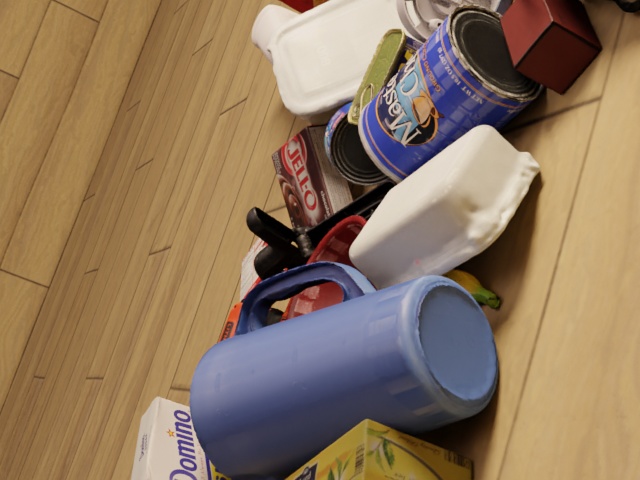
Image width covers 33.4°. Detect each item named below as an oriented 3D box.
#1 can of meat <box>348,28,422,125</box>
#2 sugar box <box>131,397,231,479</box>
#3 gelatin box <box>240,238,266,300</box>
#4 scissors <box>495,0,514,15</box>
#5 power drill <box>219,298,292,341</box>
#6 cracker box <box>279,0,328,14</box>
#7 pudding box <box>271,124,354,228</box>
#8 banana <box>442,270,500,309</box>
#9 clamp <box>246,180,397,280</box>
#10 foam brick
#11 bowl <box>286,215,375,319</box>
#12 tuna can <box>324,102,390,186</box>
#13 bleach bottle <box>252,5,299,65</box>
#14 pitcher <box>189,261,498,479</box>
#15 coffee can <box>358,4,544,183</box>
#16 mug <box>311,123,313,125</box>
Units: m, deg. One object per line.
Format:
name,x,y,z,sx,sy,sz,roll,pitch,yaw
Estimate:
can of meat,0.088,-0.144,1.052,0.102,0.083,0.057,-66,21,2
sugar box,-0.077,0.210,0.946,0.048,0.176,0.093,-51,25,35
gelatin box,-0.070,0.037,1.325,0.073,0.030,0.089,-53,24,36
scissors,0.163,-0.210,0.935,0.201,0.016,0.096,-55,-15,-67
power drill,-0.059,0.133,1.160,0.188,0.057,0.184,-7,58,63
cracker box,0.011,-0.339,1.263,0.164,0.213,0.072,-39,33,51
pudding box,-0.007,-0.063,1.193,0.090,0.039,0.113,-32,74,58
banana,0.076,0.085,0.904,0.198,0.037,0.069,-52,25,34
clamp,-0.007,0.001,1.125,0.210,0.164,0.036,110,143,-64
foam brick,0.188,-0.169,0.879,0.051,0.053,0.078,-52,24,34
bowl,0.027,0.060,1.025,0.162,0.055,0.162,-51,25,35
tuna can,0.048,-0.101,1.102,0.086,0.086,0.034,-62,19,11
bleach bottle,-0.026,-0.239,1.405,0.068,0.102,0.251,-64,19,19
pitcher,0.016,0.102,0.852,0.243,0.149,0.144,-25,17,41
coffee can,0.113,-0.123,0.941,0.141,0.102,0.102,-45,29,44
mug,0.023,-0.162,1.233,0.093,0.081,0.117,-38,34,52
